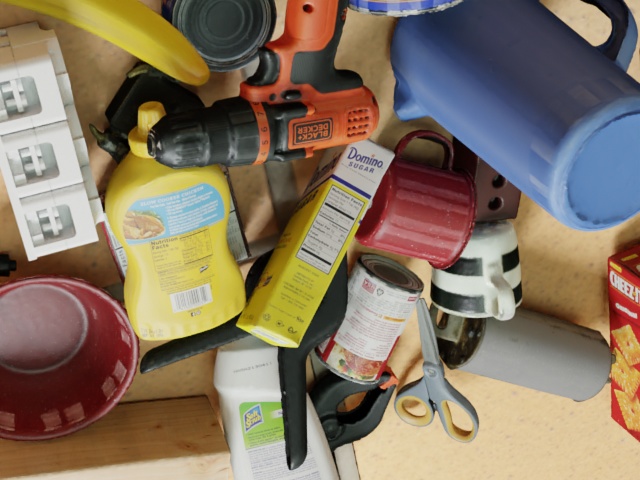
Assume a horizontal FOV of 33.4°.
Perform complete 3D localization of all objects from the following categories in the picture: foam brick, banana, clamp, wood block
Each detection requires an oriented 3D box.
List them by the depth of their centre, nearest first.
[{"bbox_3d":[-0.172,-0.164,0.771,0.197,0.069,0.037,16,138,-22],"label":"banana"},{"bbox_3d":[-0.031,0.083,0.931,0.164,0.036,0.210,41,74,-7],"label":"clamp"},{"bbox_3d":[-0.193,0.208,0.953,0.205,0.090,0.091,-3,118,-20],"label":"wood block"},{"bbox_3d":[0.150,-0.063,0.961,0.053,0.051,0.078,-5,118,-19],"label":"foam brick"},{"bbox_3d":[-0.004,0.174,1.039,0.171,0.039,0.120,-45,122,3],"label":"clamp"}]

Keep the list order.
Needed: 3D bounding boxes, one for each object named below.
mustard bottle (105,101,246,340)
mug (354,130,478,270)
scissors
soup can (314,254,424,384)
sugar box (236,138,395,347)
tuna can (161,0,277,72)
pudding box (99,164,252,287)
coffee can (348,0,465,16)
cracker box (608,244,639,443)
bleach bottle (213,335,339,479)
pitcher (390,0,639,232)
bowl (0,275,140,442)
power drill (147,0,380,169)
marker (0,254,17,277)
[{"bbox_3d":[-0.116,-0.017,0.830,0.096,0.058,0.192,-15,123,-15],"label":"mustard bottle"},{"bbox_3d":[0.082,-0.039,0.931,0.081,0.093,0.117,13,96,-21],"label":"mug"},{"bbox_3d":[0.094,0.127,1.028,0.201,0.096,0.016,60,42,-33],"label":"scissors"},{"bbox_3d":[0.045,0.072,0.984,0.068,0.068,0.102,15,109,-27],"label":"soup can"},{"bbox_3d":[-0.006,0.001,0.875,0.048,0.093,0.176,26,80,-11],"label":"sugar box"},{"bbox_3d":[-0.077,-0.174,0.824,0.086,0.034,0.086,-9,120,-17],"label":"tuna can"},{"bbox_3d":[-0.122,-0.010,0.893,0.113,0.039,0.090,-18,122,-9],"label":"pudding box"},{"bbox_3d":[0.061,-0.251,0.794,0.102,0.103,0.140,-15,121,-13],"label":"coffee can"},{"bbox_3d":[0.389,0.093,1.120,0.164,0.072,0.214,-20,123,-16],"label":"cracker box"},{"bbox_3d":[-0.035,0.182,0.984,0.102,0.068,0.251,-14,100,-13],"label":"bleach bottle"},{"bbox_3d":[0.169,-0.118,0.823,0.144,0.243,0.149,-6,124,-23],"label":"pitcher"},{"bbox_3d":[-0.235,0.088,0.892,0.162,0.055,0.162,-9,119,-16],"label":"bowl"},{"bbox_3d":[-0.037,-0.144,0.760,0.184,0.057,0.188,-13,122,-29],"label":"power drill"},{"bbox_3d":[-0.304,0.021,0.851,0.121,0.020,0.020,0,117,-21],"label":"marker"}]
